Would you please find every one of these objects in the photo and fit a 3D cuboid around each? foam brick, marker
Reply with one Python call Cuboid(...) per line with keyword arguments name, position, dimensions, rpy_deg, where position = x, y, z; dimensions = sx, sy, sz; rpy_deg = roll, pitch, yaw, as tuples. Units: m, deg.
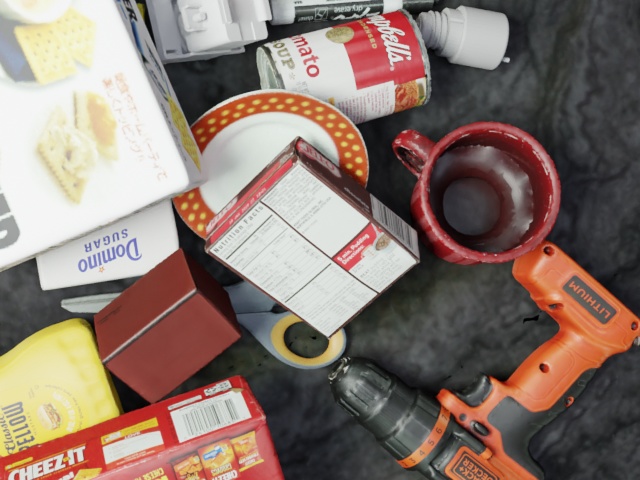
Cuboid(name="foam brick", position=(-0.098, 0.055, 0.683), dimensions=(0.078, 0.053, 0.051), rpy_deg=(-38, 125, 8))
Cuboid(name="marker", position=(0.024, -0.163, 0.742), dimensions=(0.121, 0.020, 0.020), rpy_deg=(-7, 94, -12))

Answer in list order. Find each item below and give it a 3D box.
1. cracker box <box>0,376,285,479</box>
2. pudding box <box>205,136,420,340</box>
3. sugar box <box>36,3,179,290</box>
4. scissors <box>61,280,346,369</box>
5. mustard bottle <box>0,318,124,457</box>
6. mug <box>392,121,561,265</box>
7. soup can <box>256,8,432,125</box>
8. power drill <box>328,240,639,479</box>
Cuboid(name="cracker box", position=(-0.092, 0.211, 0.683), dimensions=(0.164, 0.072, 0.213), rpy_deg=(-19, 115, -10))
Cuboid(name="pudding box", position=(-0.004, 0.001, 0.689), dimensions=(0.113, 0.039, 0.090), rpy_deg=(39, 114, -22))
Cuboid(name="sugar box", position=(-0.149, -0.062, 0.698), dimensions=(0.093, 0.048, 0.176), rpy_deg=(-8, 98, -12))
Cuboid(name="scissors", position=(-0.067, 0.059, 0.735), dimensions=(0.201, 0.016, 0.096), rpy_deg=(-16, 97, -11))
Cuboid(name="mustard bottle", position=(-0.225, 0.126, 0.683), dimensions=(0.191, 0.058, 0.096), rpy_deg=(-20, 102, -10))
Cuboid(name="mug", position=(0.098, -0.033, 0.728), dimensions=(0.117, 0.081, 0.093), rpy_deg=(35, 82, 1))
Cuboid(name="soup can", position=(0.015, -0.110, 0.717), dimensions=(0.102, 0.068, 0.068), rpy_deg=(-16, 96, -10))
Cuboid(name="power drill", position=(0.123, 0.092, 0.759), dimensions=(0.184, 0.057, 0.187), rpy_deg=(39, 86, -11))
